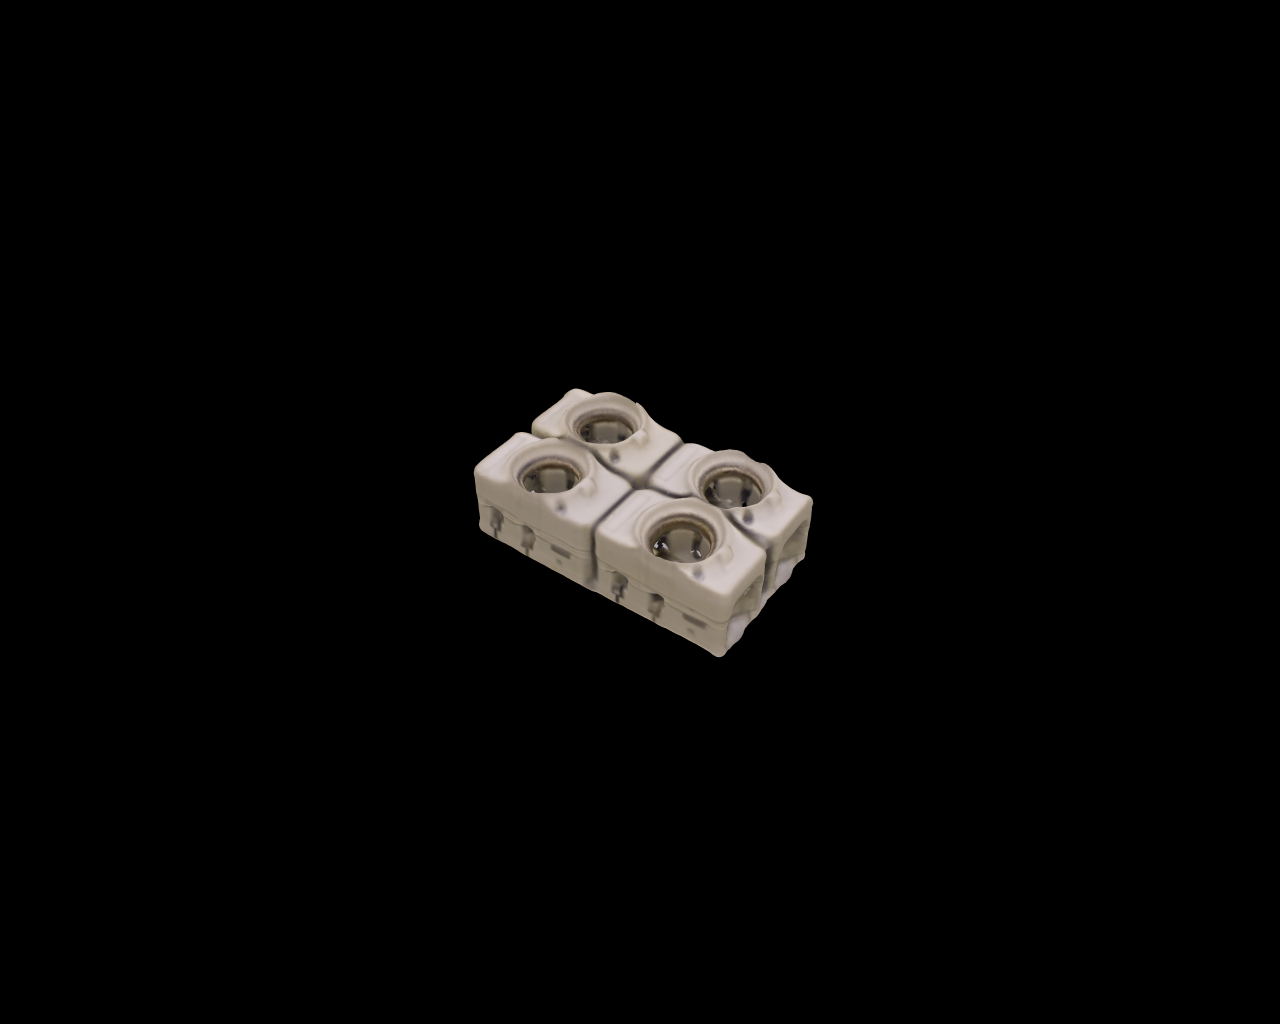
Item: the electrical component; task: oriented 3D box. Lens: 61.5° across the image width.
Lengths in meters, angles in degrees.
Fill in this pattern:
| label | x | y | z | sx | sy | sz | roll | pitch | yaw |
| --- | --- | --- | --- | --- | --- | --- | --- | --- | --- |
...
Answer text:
| label | x | y | z | sx | sy | sz | roll | pitch | yaw |
| --- | --- | --- | --- | --- | --- | --- | --- | --- | --- |
| electrical component | 0.001 | -0.003 | 0.650 | 0.186 | 0.060 | 0.106 | 27 | 50 | 25 |
